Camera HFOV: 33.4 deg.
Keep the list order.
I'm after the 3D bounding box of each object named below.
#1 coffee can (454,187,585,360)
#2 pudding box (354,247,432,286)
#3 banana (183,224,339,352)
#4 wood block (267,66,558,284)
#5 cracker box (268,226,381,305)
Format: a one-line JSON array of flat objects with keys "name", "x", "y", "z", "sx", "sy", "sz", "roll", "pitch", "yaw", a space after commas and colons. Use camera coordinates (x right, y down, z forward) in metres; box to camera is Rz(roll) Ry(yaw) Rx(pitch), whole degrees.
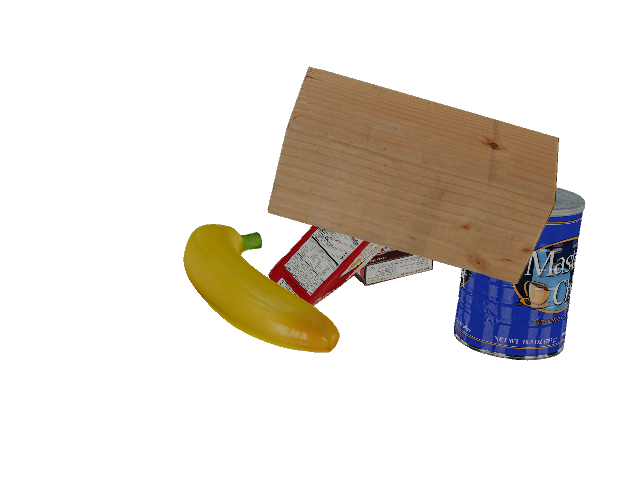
[{"name": "coffee can", "x": 0.180, "y": 0.025, "z": 0.976, "sx": 0.103, "sy": 0.140, "sz": 0.103, "roll": 4, "pitch": 16, "yaw": -1}, {"name": "pudding box", "x": 0.092, "y": 0.022, "z": 1.529, "sx": 0.113, "sy": 0.039, "sz": 0.090, "roll": -15, "pitch": 26, "yaw": -21}, {"name": "banana", "x": -0.049, "y": 0.023, "z": 0.687, "sx": 0.069, "sy": 0.037, "sz": 0.198, "roll": -6, "pitch": 22, "yaw": -16}, {"name": "wood block", "x": 0.073, "y": -0.052, "z": 0.841, "sx": 0.206, "sy": 0.090, "sz": 0.090, "roll": 16, "pitch": 43, "yaw": 1}, {"name": "cracker box", "x": 0.052, "y": -0.025, "z": 1.270, "sx": 0.214, "sy": 0.072, "sz": 0.163, "roll": -48, "pitch": -9, "yaw": 34}]
